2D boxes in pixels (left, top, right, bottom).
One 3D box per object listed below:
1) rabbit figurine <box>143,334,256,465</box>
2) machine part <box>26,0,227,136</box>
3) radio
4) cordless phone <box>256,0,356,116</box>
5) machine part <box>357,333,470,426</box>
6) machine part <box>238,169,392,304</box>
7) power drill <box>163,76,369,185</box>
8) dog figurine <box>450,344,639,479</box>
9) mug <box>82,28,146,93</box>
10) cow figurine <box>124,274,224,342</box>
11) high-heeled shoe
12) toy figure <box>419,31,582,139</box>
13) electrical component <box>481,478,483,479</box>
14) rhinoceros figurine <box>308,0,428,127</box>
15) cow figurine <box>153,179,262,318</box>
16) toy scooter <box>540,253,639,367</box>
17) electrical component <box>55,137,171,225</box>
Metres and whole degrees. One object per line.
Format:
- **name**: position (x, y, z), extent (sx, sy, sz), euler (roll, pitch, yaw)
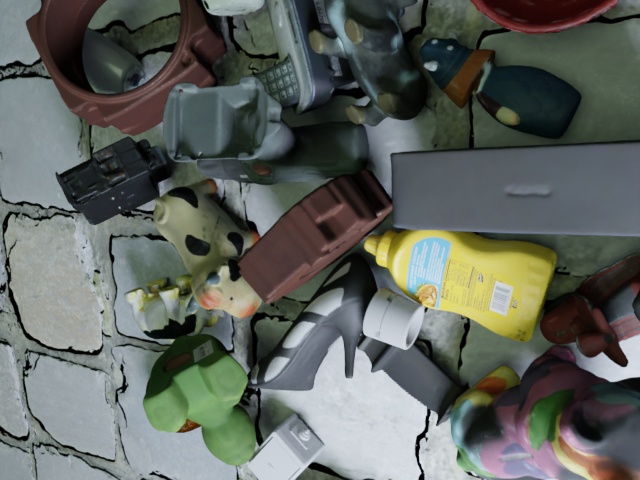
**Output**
- **rabbit figurine**: position (-0.149, 0.217, 0.702), extent (0.159, 0.121, 0.170), euler (21, 138, 62)
- **machine part**: position (-0.236, -0.249, 0.658), extent (0.201, 0.087, 0.201), euler (-29, 84, 4)
- **radio**: position (0.189, -0.049, 0.468), extent (0.230, 0.131, 0.073), euler (4, 102, 30)
- **cordless phone**: position (-0.063, -0.205, 0.614), extent (0.184, 0.089, 0.146), euler (-13, 94, 36)
- **machine part**: position (0.106, 0.141, 0.611), extent (0.139, 0.039, 0.084), euler (45, 113, 17)
- **machine part**: position (-0.001, -0.002, 0.570), extent (0.179, 0.179, 0.056), euler (-41, 82, 30)
- **power drill**: position (-0.075, -0.098, 0.570), extent (0.232, 0.207, 0.086), euler (0, 82, 19)
- **dog figurine**: position (0.194, 0.167, 0.450), extent (0.191, 0.219, 0.108), euler (-30, 80, 14)
- **mug**: position (-0.303, -0.227, 0.748), extent (0.107, 0.081, 0.109), euler (25, 103, 15)
- **cow figurine**: position (-0.194, 0.102, 0.758), extent (0.167, 0.068, 0.098), euler (-6, 103, 34)
- **high-heeled shoe**: position (-0.023, 0.109, 0.671), extent (0.249, 0.086, 0.145), euler (-22, 59, 46)
- **toy figure**: position (0.161, -0.144, 0.505), extent (0.155, 0.064, 0.057), euler (31, 128, 21)
- **electrical component**: position (0.199, 0.254, 0.588), extent (0.094, 0.021, 0.063), euler (-5, 98, 30)
- **rhinoceros figurine**: position (0.054, -0.207, 0.531), extent (0.073, 0.112, 0.190), euler (-1, 115, 59)
- **cow figurine**: position (-0.140, 0.014, 0.675), extent (0.195, 0.127, 0.085), euler (50, 122, 15)
- **toy scooter**: position (0.267, 0.052, 0.443), extent (0.184, 0.135, 0.075), euler (-32, 82, 30)
- **electrical component**: position (-0.271, -0.081, 0.728), extent (0.134, 0.115, 0.058), euler (-30, 85, -13)
